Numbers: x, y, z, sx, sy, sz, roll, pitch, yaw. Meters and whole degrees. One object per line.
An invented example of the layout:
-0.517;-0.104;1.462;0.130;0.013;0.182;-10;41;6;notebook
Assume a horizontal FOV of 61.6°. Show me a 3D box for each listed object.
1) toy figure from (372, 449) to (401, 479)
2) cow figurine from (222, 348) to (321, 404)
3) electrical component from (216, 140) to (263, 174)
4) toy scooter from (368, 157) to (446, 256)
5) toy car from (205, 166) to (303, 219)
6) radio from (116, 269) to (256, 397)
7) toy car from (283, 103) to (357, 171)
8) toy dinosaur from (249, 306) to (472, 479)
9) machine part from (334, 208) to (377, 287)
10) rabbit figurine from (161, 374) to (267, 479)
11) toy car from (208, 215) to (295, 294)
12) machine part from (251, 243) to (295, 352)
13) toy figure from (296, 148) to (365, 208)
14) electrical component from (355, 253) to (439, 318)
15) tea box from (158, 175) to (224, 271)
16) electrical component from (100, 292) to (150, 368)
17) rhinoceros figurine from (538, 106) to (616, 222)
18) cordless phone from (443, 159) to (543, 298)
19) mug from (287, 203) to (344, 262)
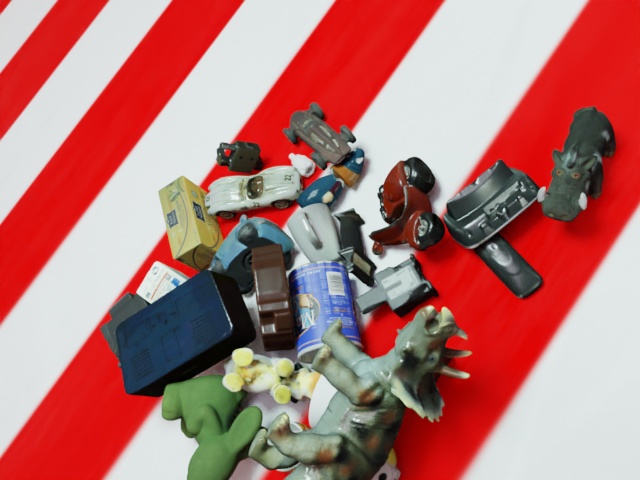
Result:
0.034;0.353;0.766;0.180;0.082;0.089;-45;59;5;toy figure
-0.071;0.222;0.861;0.167;0.098;0.068;17;75;-9;cow figurine
-0.161;-0.166;1.073;0.045;0.102;0.078;61;141;37;electrical component
0.133;-0.045;0.895;0.135;0.075;0.184;-36;43;36;toy scooter
-0.132;-0.093;1.044;0.202;0.056;0.073;-9;64;13;toy car
-0.229;0.155;0.893;0.230;0.073;0.131;-32;62;15;radio
-0.006;-0.201;1.019;0.089;0.053;0.202;-39;39;0;toy car
0.038;0.248;0.704;0.192;0.131;0.404;33;90;2;toy dinosaur
0.059;0.010;0.911;0.039;0.084;0.139;-32;48;28;machine part
-0.163;0.313;0.858;0.159;0.121;0.170;-11;47;-3;rabbit figurine
-0.130;0.017;0.987;0.161;0.109;0.103;-43;33;16;toy car
-0.078;0.096;0.878;0.056;0.179;0.179;-8;62;-7;machine part
0.026;-0.106;0.984;0.154;0.057;0.064;-41;63;-1;toy figure
0.120;0.084;0.860;0.119;0.047;0.075;-35;58;8;electrical component
-0.250;-0.030;1.058;0.068;0.098;0.170;-29;61;13;tea box
-0.359;0.169;1.046;0.115;0.058;0.134;-43;58;0;electrical component
0.379;-0.106;0.785;0.073;0.112;0.190;19;70;28;rhinoceros figurine
0.292;-0.016;0.817;0.146;0.088;0.184;-39;69;4;cordless phone
-0.002;-0.003;0.928;0.081;0.109;0.107;-29;71;2;mug
